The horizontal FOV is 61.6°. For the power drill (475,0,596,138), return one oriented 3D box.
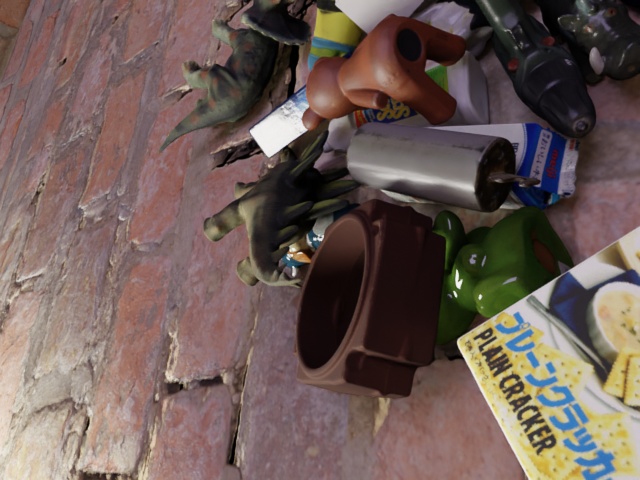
[{"bbox_3d":[0.207,-0.229,0.567,0.086,0.207,0.232,-38,24,28],"label":"power drill"}]

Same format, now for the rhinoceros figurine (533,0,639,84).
[{"bbox_3d":[0.298,-0.233,0.577,0.073,0.112,0.190,-31,44,22],"label":"rhinoceros figurine"}]

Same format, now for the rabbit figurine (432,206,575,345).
[{"bbox_3d":[0.158,0.041,0.559,0.170,0.121,0.159,-36,45,41],"label":"rabbit figurine"}]

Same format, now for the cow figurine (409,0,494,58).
[{"bbox_3d":[0.176,-0.311,0.747,0.098,0.068,0.167,-40,49,18],"label":"cow figurine"}]

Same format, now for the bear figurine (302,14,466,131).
[{"bbox_3d":[0.068,-0.196,0.683,0.196,0.132,0.120,-17,59,60],"label":"bear figurine"}]

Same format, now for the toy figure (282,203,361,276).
[{"bbox_3d":[-0.001,-0.003,0.753,0.154,0.057,0.064,-26,20,30],"label":"toy figure"}]

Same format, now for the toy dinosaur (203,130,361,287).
[{"bbox_3d":[-0.049,-0.042,0.689,0.198,0.105,0.472,-37,22,21],"label":"toy dinosaur"}]

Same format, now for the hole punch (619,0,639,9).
[{"bbox_3d":[0.337,-0.320,0.579,0.092,0.142,0.116,-4,53,37],"label":"hole punch"}]

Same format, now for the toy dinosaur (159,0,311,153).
[{"bbox_3d":[-0.152,-0.307,0.998,0.192,0.131,0.404,35,99,45],"label":"toy dinosaur"}]

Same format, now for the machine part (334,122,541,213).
[{"bbox_3d":[0.114,-0.081,0.575,0.244,0.079,0.079,17,81,42],"label":"machine part"}]

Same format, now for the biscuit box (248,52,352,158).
[{"bbox_3d":[-0.019,-0.204,0.829,0.203,0.059,0.063,-27,15,37],"label":"biscuit box"}]

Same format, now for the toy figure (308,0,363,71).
[{"bbox_3d":[0.027,-0.314,0.831,0.082,0.089,0.180,23,110,17],"label":"toy figure"}]

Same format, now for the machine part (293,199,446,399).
[{"bbox_3d":[0.045,0.068,0.599,0.201,0.087,0.201,150,132,-64],"label":"machine part"}]
